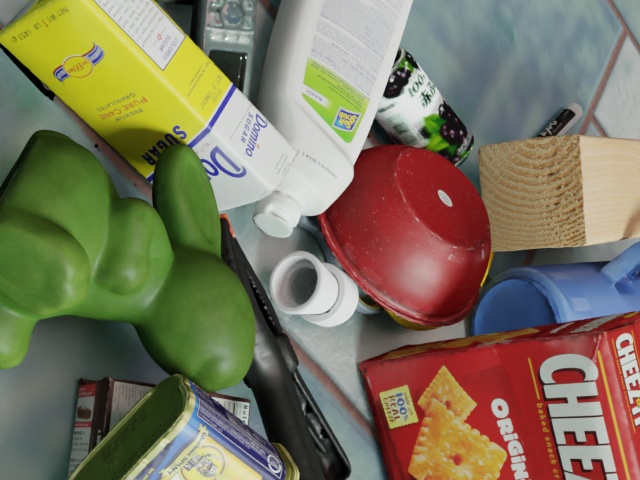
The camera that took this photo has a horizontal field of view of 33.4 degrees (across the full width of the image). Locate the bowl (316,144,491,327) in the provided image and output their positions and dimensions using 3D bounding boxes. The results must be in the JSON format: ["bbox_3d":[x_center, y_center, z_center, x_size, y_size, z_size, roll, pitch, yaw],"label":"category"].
[{"bbox_3d":[0.076,-0.017,0.804,0.162,0.055,0.162,25,43,-26],"label":"bowl"}]

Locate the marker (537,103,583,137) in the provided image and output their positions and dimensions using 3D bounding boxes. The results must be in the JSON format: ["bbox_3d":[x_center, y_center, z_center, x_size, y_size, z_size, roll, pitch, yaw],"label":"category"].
[{"bbox_3d":[0.223,-0.101,1.036,0.120,0.020,0.020,-41,109,-42],"label":"marker"}]

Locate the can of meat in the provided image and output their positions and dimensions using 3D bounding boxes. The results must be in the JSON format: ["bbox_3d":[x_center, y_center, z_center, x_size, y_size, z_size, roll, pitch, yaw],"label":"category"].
[{"bbox_3d":[-0.077,0.135,0.582,0.102,0.057,0.084,-47,117,1],"label":"can of meat"}]

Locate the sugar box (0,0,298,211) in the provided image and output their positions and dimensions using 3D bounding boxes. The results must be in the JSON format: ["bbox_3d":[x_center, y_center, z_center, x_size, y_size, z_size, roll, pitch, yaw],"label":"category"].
[{"bbox_3d":[-0.105,-0.089,0.663,0.176,0.094,0.048,47,53,-25],"label":"sugar box"}]

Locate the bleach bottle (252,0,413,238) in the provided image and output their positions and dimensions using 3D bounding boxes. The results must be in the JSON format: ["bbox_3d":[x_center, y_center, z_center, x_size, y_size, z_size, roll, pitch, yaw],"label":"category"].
[{"bbox_3d":[-0.004,-0.117,0.779,0.102,0.068,0.250,30,60,-19],"label":"bleach bottle"}]

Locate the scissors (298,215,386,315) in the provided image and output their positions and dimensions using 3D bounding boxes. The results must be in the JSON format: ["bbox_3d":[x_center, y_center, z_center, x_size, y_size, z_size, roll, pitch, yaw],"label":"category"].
[{"bbox_3d":[-0.005,0.001,0.793,0.201,0.016,0.096,12,72,-42],"label":"scissors"}]

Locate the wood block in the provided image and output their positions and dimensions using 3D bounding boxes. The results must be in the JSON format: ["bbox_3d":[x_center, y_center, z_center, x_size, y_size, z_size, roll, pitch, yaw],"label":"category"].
[{"bbox_3d":[0.226,-0.042,0.944,0.205,0.090,0.091,-6,91,-56],"label":"wood block"}]

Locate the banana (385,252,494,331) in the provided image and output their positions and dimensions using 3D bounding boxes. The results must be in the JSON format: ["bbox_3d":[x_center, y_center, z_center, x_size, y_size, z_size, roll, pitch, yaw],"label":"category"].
[{"bbox_3d":[0.104,0.026,0.868,0.197,0.037,0.069,-32,116,-51],"label":"banana"}]

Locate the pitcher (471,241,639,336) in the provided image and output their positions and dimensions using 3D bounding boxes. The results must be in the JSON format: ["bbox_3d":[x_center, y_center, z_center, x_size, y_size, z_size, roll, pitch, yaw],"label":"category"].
[{"bbox_3d":[0.255,0.070,0.943,0.242,0.145,0.149,2,83,-41],"label":"pitcher"}]

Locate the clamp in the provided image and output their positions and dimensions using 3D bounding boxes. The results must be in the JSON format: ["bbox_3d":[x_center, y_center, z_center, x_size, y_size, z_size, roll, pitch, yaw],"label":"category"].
[{"bbox_3d":[-0.031,0.085,0.706,0.164,0.036,0.210,50,16,-78],"label":"clamp"}]

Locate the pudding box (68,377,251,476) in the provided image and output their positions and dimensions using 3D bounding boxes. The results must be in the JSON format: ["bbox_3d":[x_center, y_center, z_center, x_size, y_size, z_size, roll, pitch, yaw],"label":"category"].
[{"bbox_3d":[-0.097,0.135,0.656,0.113,0.039,0.090,18,69,-42],"label":"pudding box"}]

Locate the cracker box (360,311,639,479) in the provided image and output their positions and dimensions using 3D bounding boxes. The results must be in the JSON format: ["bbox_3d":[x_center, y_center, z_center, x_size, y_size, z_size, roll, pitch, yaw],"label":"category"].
[{"bbox_3d":[0.141,0.148,0.758,0.071,0.214,0.164,-14,90,-46],"label":"cracker box"}]
